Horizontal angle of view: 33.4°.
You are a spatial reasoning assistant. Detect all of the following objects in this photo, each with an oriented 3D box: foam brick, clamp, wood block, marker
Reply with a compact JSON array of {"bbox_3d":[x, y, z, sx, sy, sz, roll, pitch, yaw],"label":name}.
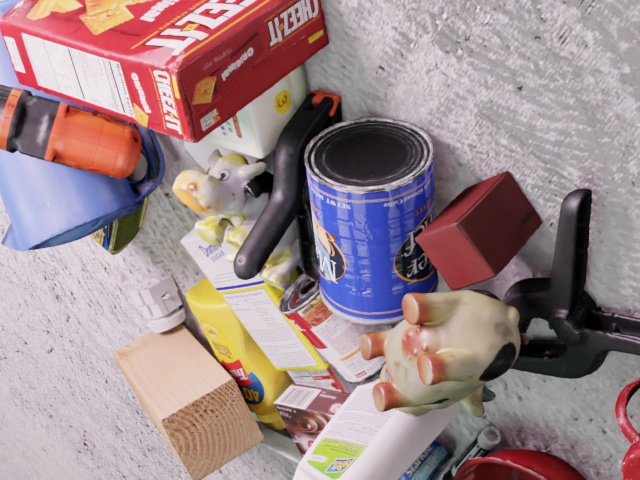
[{"bbox_3d":[0.123,-0.007,0.820,0.053,0.078,0.051,55,143,-9],"label":"foam brick"},{"bbox_3d":[-0.022,-0.040,0.898,0.039,0.120,0.171,14,104,28],"label":"clamp"},{"bbox_3d":[0.195,0.051,0.830,0.164,0.036,0.210,51,148,-5],"label":"clamp"},{"bbox_3d":[-0.154,0.177,1.218,0.206,0.090,0.090,31,148,61],"label":"wood block"},{"bbox_3d":[0.148,0.217,1.054,0.020,0.020,0.121,40,144,12],"label":"marker"}]

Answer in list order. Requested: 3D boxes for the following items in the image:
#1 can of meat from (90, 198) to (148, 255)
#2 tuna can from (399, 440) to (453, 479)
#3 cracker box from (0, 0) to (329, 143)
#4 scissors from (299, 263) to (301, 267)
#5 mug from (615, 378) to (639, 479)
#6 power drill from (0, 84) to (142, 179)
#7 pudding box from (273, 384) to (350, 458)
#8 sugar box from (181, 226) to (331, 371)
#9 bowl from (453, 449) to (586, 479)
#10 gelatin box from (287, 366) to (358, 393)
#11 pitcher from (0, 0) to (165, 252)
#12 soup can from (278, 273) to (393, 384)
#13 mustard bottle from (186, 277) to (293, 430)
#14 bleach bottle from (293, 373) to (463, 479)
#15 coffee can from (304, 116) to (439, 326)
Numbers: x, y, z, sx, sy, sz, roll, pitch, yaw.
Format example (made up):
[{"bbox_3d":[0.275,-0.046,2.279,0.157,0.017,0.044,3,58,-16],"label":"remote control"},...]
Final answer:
[{"bbox_3d":[-0.245,-0.042,1.202,0.084,0.057,0.102,38,144,11],"label":"can of meat"},{"bbox_3d":[0.096,0.239,1.073,0.034,0.086,0.086,36,143,15],"label":"tuna can"},{"bbox_3d":[-0.127,-0.171,0.861,0.214,0.164,0.072,21,138,35],"label":"cracker box"},{"bbox_3d":[-0.007,0.001,1.019,0.202,0.016,0.096,-17,113,53],"label":"scissors"},{"bbox_3d":[0.273,0.155,0.807,0.117,0.081,0.093,45,145,6],"label":"mug"},{"bbox_3d":[-0.244,-0.097,0.931,0.184,0.057,0.188,18,-177,-8],"label":"power drill"},{"bbox_3d":[0.017,0.199,1.107,0.114,0.039,0.090,6,130,43],"label":"pudding box"},{"bbox_3d":[-0.055,0.053,1.071,0.094,0.048,0.176,-10,117,52],"label":"sugar box"},{"bbox_3d":[0.205,0.248,0.990,0.162,0.055,0.162,29,140,27],"label":"bowl"},{"bbox_3d":[0.012,0.155,1.132,0.073,0.030,0.089,-13,115,52],"label":"gelatin box"},{"bbox_3d":[-0.275,-0.120,1.086,0.145,0.149,0.243,-21,92,51],"label":"pitcher"},{"bbox_3d":[0.019,0.078,1.006,0.102,0.068,0.069,48,147,-18],"label":"soup can"},{"bbox_3d":[-0.078,0.133,1.185,0.096,0.058,0.191,10,130,51],"label":"mustard bottle"},{"bbox_3d":[0.030,0.195,0.958,0.103,0.250,0.068,-4,120,49],"label":"bleach bottle"},{"bbox_3d":[0.044,-0.015,0.875,0.103,0.102,0.140,23,137,32],"label":"coffee can"}]
